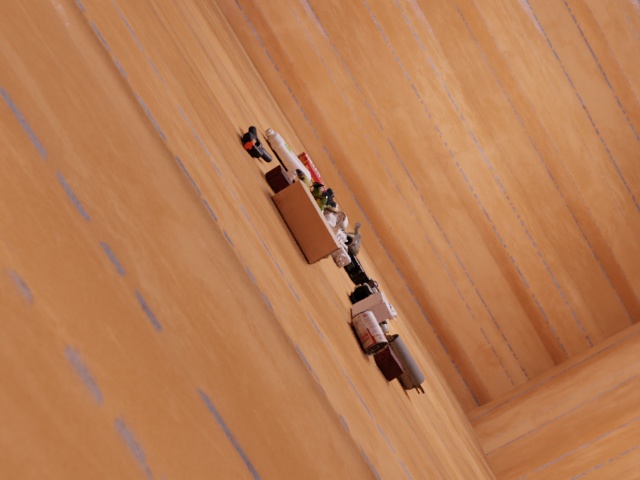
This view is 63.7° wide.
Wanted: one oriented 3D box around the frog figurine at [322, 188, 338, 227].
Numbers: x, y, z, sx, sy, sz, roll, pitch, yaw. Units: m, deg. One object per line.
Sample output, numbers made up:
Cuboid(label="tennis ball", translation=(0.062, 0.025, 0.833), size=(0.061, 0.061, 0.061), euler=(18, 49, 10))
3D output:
Cuboid(label="frog figurine", translation=(0.006, -0.097, 1.935), size=(0.140, 0.123, 0.155), euler=(54, -33, 30))

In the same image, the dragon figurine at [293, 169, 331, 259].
Cuboid(label="dragon figurine", translation=(-0.022, -0.068, 1.645), size=(0.418, 0.122, 0.238), euler=(-101, 177, -65))
